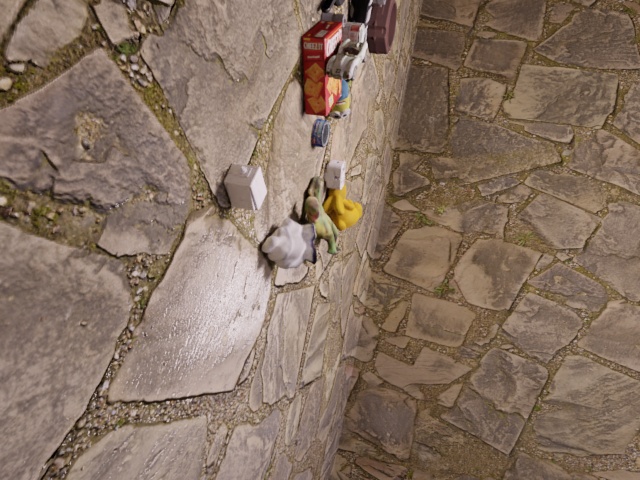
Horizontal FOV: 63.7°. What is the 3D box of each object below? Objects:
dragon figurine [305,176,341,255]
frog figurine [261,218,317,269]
[{"bbox_3d":[0.005,-0.083,1.649,0.413,0.122,0.241,-54,144,-79],"label":"dragon figurine"},{"bbox_3d":[-0.095,0.014,1.346,0.160,0.124,0.135,-9,124,-37],"label":"frog figurine"}]
